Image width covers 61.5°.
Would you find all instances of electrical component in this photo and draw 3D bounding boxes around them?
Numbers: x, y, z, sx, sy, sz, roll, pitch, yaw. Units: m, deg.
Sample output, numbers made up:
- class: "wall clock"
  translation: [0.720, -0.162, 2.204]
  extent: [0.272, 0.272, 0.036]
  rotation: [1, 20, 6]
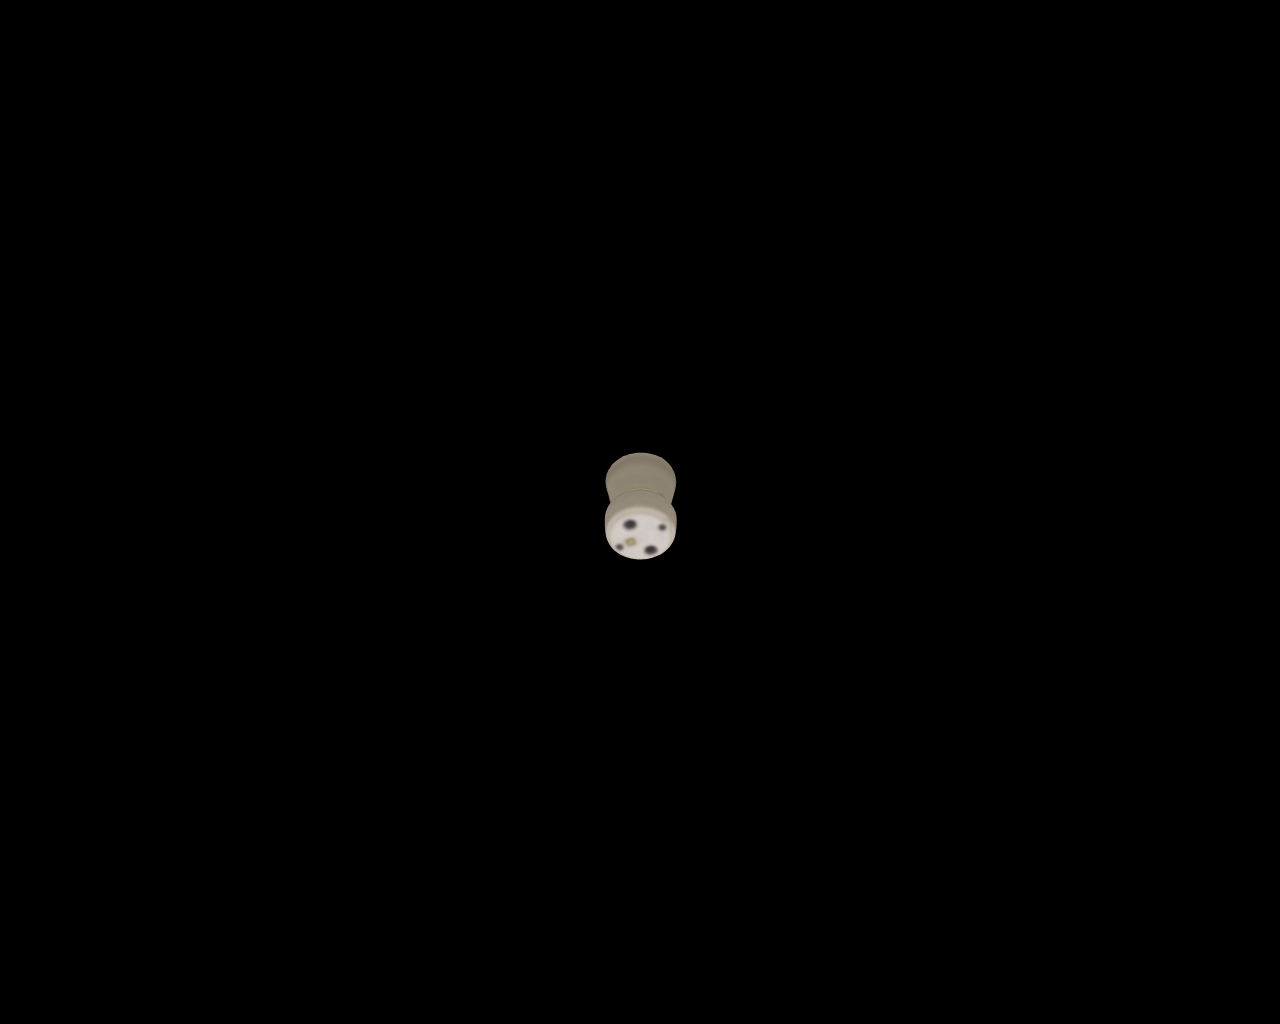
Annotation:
- class: "electrical component"
  translation: [0.001, -0.003, 0.650]
  extent: [0.045, 0.044, 0.055]
  rotation: [0, 40, 0]
